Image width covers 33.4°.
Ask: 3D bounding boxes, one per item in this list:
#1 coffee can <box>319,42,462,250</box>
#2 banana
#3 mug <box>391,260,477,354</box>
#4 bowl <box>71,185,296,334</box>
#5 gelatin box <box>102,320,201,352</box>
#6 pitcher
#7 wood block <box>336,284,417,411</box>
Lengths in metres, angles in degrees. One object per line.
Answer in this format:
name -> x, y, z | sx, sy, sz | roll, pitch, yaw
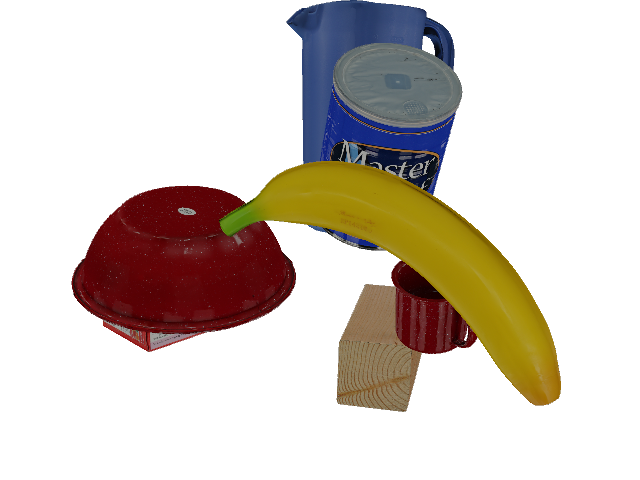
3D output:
coffee can -> 0.052, -0.076, 0.883 | 0.102, 0.140, 0.103 | 5, 44, -5
banana -> 0.048, 0.010, 0.555 | 0.198, 0.070, 0.037 | 29, 15, 6
mug -> 0.133, 0.078, 1.189 | 0.093, 0.081, 0.117 | -25, 40, -31
bowl -> -0.097, 0.003, 0.763 | 0.162, 0.055, 0.162 | 2, 26, -1
gelatin box -> -0.139, 0.064, 0.957 | 0.089, 0.030, 0.073 | -18, 27, -39
pitcher -> 0.051, -0.132, 1.143 | 0.149, 0.243, 0.144 | 6, 8, 23
wood block -> 0.084, 0.135, 1.398 | 0.091, 0.090, 0.206 | 5, 18, 10
